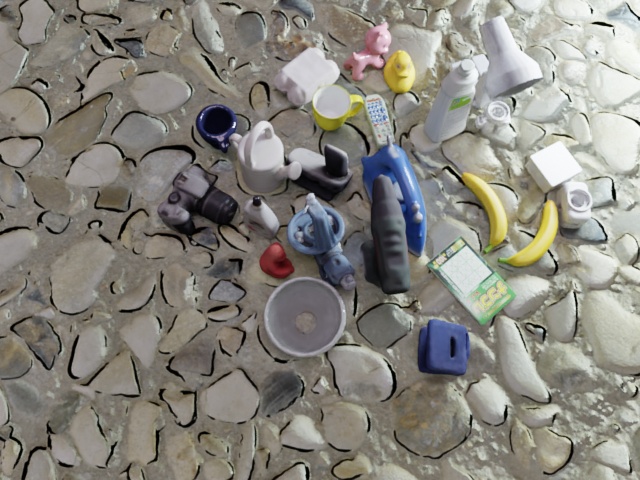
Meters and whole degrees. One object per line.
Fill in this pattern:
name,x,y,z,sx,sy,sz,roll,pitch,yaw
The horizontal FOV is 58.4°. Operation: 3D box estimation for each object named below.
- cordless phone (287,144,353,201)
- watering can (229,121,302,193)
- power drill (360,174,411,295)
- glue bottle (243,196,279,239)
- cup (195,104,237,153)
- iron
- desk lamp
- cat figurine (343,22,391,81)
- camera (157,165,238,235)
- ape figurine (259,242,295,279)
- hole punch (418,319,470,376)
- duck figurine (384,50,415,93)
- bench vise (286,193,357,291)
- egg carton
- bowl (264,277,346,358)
cordless phone,0.000,-0.176,1.244,0.147,0.185,0.094,24,72,7
watering can,-0.120,-0.185,1.239,0.173,0.194,0.101,10,71,2
power drill,0.131,0.009,1.171,0.075,0.208,0.229,-8,71,-4
glue bottle,-0.128,-0.055,1.204,0.078,0.173,0.037,20,71,6
cup,-0.227,-0.237,1.306,0.092,0.095,0.117,-18,72,-8
iron,0.181,-0.100,1.246,0.119,0.141,0.258,-19,72,-8
desk lamp,0.399,-0.392,1.317,0.118,0.213,0.203,-21,72,-8
cat figurine,0.121,-0.464,1.384,0.128,0.118,0.067,-36,75,-13
camera,-0.260,-0.078,1.247,0.136,0.101,0.143,28,72,8
ape figurine,-0.092,0.039,1.215,0.076,0.092,0.078,2,71,-1
hole punch,0.255,0.218,1.163,0.101,0.091,0.109,5,71,0
duck figurine,0.196,-0.422,1.389,0.077,0.086,0.104,-2,71,-2
bench vise,0.019,-0.004,1.166,0.207,0.220,0.121,39,74,11
egg carton,-0.031,-0.392,1.380,0.107,0.069,0.150,44,75,13
bowl,-0.031,0.164,1.182,0.167,0.075,0.167,1,71,-1
